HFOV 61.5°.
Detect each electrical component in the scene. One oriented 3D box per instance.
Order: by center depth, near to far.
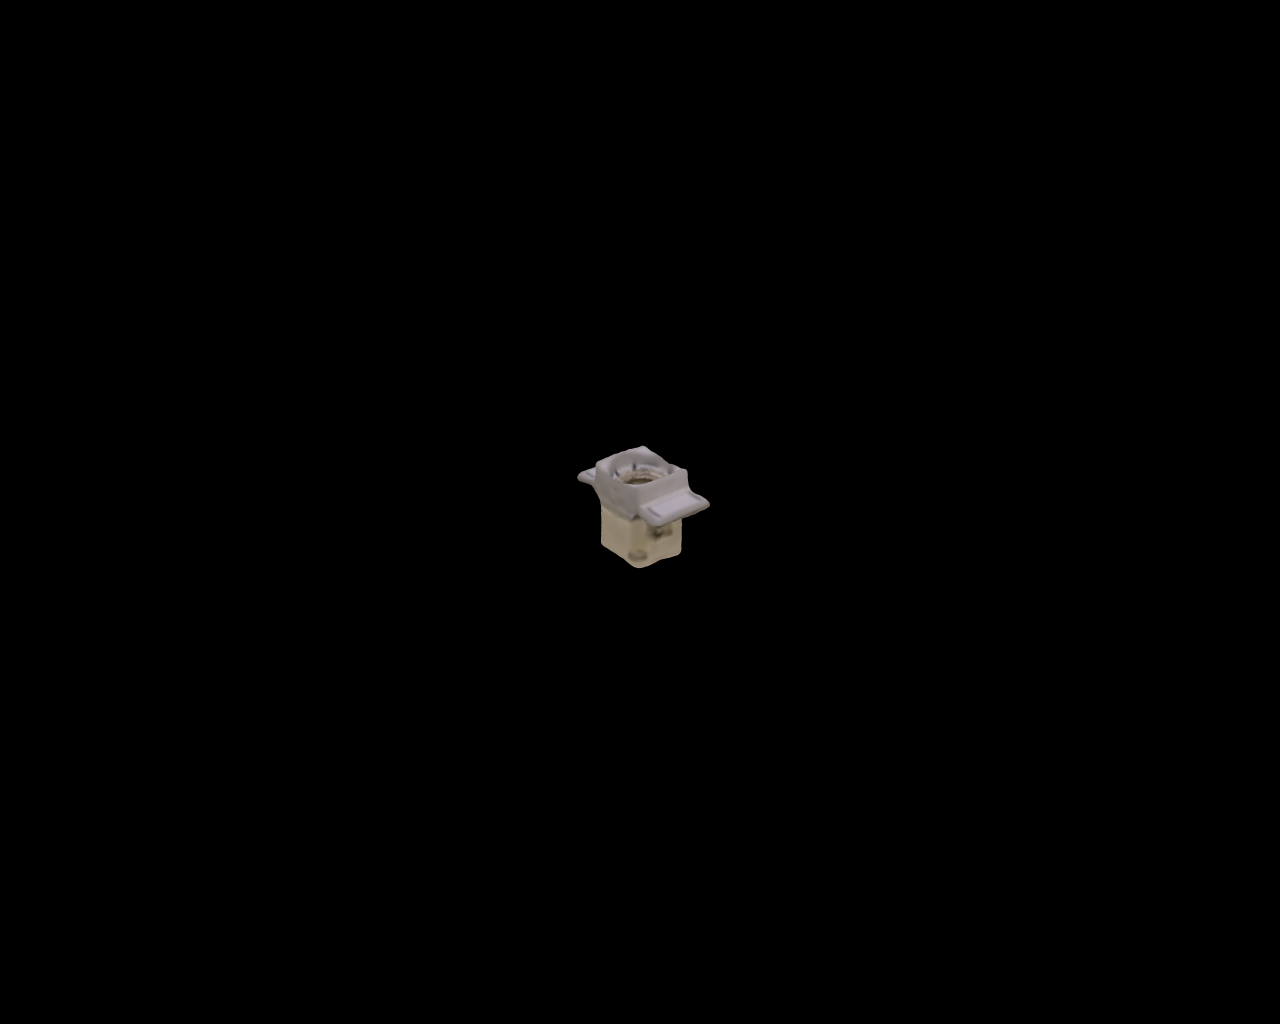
[{"bbox_3d":[0.001,-0.003,0.650,0.042,0.063,0.081,-20,34,-31],"label":"electrical component"}]
